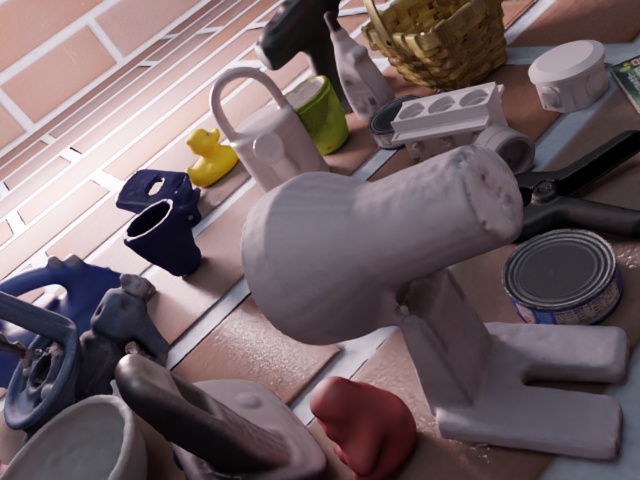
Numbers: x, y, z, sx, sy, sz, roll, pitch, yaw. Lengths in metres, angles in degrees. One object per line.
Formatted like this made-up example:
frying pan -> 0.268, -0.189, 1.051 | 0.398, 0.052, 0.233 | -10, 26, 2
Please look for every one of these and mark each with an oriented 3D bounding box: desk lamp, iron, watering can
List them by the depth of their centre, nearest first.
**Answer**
desk lamp -> 0.076, 0.036, 0.387 | 0.202, 0.214, 0.118 | -6, 42, 37
watering can -> -0.069, -0.142, 0.771 | 0.101, 0.194, 0.172 | -43, 33, -13
iron -> -0.374, 0.091, 0.784 | 0.258, 0.142, 0.118 | -34, 32, 0

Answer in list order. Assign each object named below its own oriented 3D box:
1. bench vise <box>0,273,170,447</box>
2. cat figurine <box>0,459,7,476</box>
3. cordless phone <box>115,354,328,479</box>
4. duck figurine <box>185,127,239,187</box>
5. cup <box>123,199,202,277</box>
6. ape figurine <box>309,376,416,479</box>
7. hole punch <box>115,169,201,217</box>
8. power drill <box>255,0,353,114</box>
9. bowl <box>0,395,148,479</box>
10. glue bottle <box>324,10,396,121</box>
bench vise -> -0.289, 0.102, 0.619 | 0.121, 0.220, 0.207 | -6, 42, 37
cat figurine -> -0.331, 0.257, 0.548 | 0.067, 0.118, 0.127 | -27, 33, 12
cordless phone -> -0.089, 0.129, 0.438 | 0.094, 0.185, 0.147 | -43, 33, -14
duck figurine -> -0.202, -0.152, 1.005 | 0.105, 0.086, 0.077 | -46, 34, -18
cup -> -0.196, 0.000, 0.790 | 0.117, 0.095, 0.091 | -20, 35, 21
ape figurine -> 0.024, 0.132, 0.420 | 0.076, 0.092, 0.077 | -23, 34, 16
hole punch -> -0.268, -0.074, 0.956 | 0.100, 0.091, 0.108 | -15, 37, 27
power drill -> 0.017, -0.319, 0.915 | 0.230, 0.209, 0.075 | -40, 33, -10
bowl -> -0.217, 0.231, 0.521 | 0.167, 0.075, 0.167 | -23, 34, 17
glue bottle -> 0.052, -0.251, 0.828 | 0.037, 0.173, 0.077 | -47, 34, -20
